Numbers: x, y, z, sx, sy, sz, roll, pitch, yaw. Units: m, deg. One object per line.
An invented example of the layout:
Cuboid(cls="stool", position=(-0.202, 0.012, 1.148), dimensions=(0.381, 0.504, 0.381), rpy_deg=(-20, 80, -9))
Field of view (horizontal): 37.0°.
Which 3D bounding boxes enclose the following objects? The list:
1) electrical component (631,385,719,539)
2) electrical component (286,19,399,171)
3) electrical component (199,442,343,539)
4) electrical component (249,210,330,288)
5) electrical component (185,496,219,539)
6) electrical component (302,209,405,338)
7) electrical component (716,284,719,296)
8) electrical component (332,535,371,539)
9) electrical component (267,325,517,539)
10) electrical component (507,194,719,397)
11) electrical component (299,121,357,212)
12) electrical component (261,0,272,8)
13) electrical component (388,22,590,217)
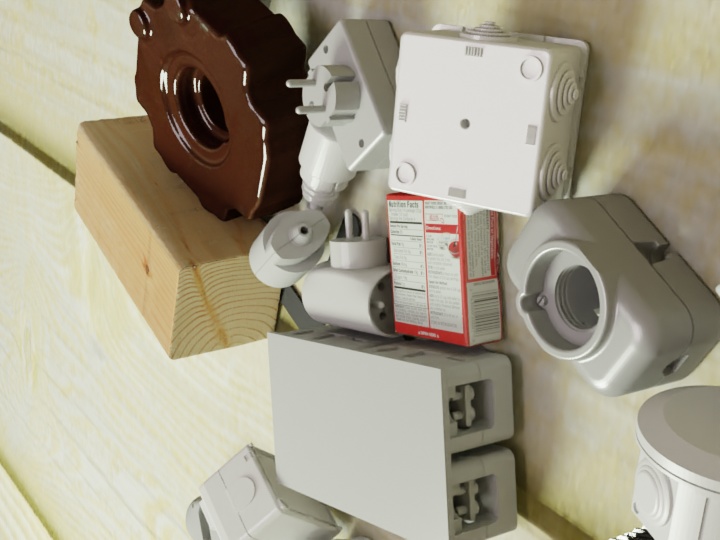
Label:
Cuboid(cls="electrical component", position=(0.157, 0.087, 0.459), dimensions=(0.080, 0.080, 0.051), rpy_deg=(32, 127, 48))
Cuboid(cls="electrical component", position=(-0.010, -0.107, 0.663), dimensions=(0.047, 0.076, 0.083), rpy_deg=(-42, 63, 50))
Cuboid(cls="electrical component", position=(-0.064, 0.178, 0.783), dimensions=(0.061, 0.096, 0.061), rpy_deg=(-42, 52, 10))
Cuboid(cls="electrical component", position=(-0.047, -0.017, 0.738), dimensions=(0.081, 0.043, 0.043), rpy_deg=(142, 116, -69))
Cuboid(cls="electrical component", position=(-0.107, 0.226, 0.896), dimensions=(0.077, 0.043, 0.079), rpy_deg=(-17, 82, 55))
Cuboid(cls="electrical component", position=(0.000, 0.000, 0.697), dimensions=(0.077, 0.044, 0.079), rpy_deg=(8, 103, 55))
Cuboid(cls="electrical component", position=(0.182, 0.028, 0.445), dimensions=(0.044, 0.044, 0.065), rpy_deg=(-36, 72, 52))
Cuboid(cls="electrical component", position=(-0.014, 0.229, 0.756), dimensions=(0.080, 0.051, 0.080), rpy_deg=(15, 109, 53))
Cuboid(cls="electrical component", position=(0.017, 0.097, 0.677), dimensions=(0.186, 0.060, 0.105), rpy_deg=(6, 101, 55))
Cuboid(cls="electrical component", position=(0.117, 0.011, 0.517), dimensions=(0.095, 0.059, 0.053), rpy_deg=(57, 138, 32))
Cuboid(cls="electrical component", position=(-0.021, -0.070, 0.717), dimensions=(0.040, 0.040, 0.078), rpy_deg=(53, 138, 36))
Cuboid(cls="electrical component", position=(-0.078, -0.216, 0.773), dimensions=(0.040, 0.040, 0.046), rpy_deg=(46, 126, 41))
Cuboid(cls="electrical component", position=(0.064, -0.078, 0.558), dimensions=(0.100, 0.048, 0.099), rpy_deg=(14, 109, 28))
